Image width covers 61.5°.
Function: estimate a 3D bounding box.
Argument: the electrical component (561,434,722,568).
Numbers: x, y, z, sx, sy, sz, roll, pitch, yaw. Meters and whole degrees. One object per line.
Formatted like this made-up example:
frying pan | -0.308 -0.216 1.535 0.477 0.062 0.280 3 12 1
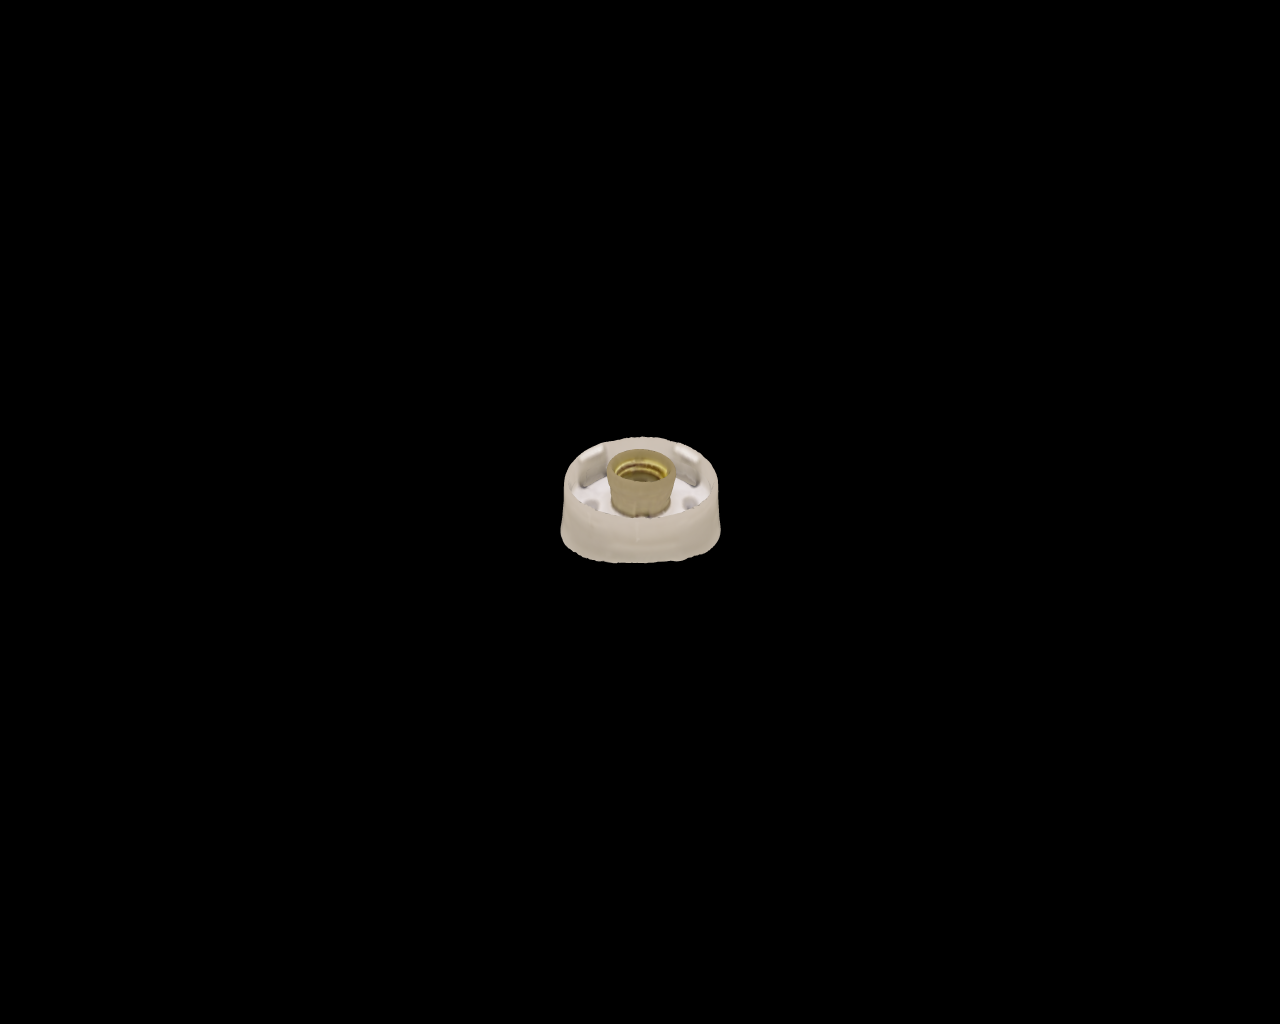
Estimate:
electrical component | 0.001 -0.003 0.650 0.099 0.064 0.099 0 36 0
